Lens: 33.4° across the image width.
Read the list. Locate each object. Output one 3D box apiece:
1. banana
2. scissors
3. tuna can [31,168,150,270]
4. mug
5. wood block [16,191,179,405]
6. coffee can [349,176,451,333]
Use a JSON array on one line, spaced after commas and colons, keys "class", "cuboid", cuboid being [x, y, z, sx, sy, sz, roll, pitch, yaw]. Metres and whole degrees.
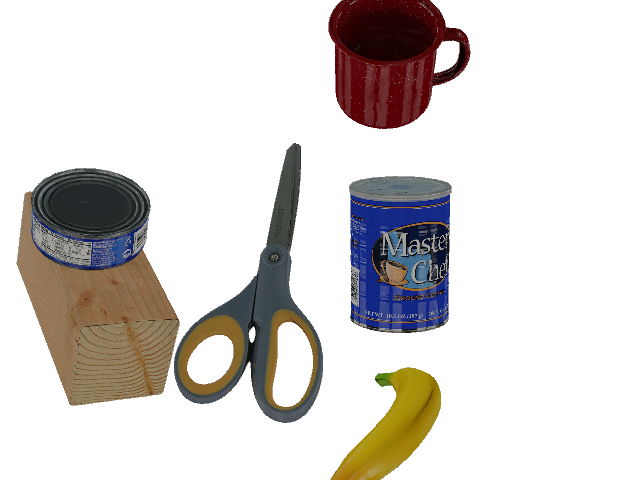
[{"class": "banana", "cuboid": [0.062, 0.148, 0.866, 0.070, 0.037, 0.197, -31, 6, 21]}, {"class": "scissors", "cuboid": [-0.046, 0.023, 0.656, 0.096, 0.202, 0.016, -10, -36, -1]}, {"class": "tuna can", "cuboid": [-0.169, -0.016, 0.787, 0.086, 0.034, 0.086, 8, 36, -6]}, {"class": "mug", "cuboid": [0.065, -0.148, 0.877, 0.117, 0.093, 0.081, -8, -37, -5]}, {"class": "wood block", "cuboid": [-0.213, 0.046, 0.994, 0.090, 0.091, 0.206, -3, 37, -29]}, {"class": "coffee can", "cuboid": [0.081, 0.012, 1.087, 0.103, 0.140, 0.103, -1, 13, 0]}]
